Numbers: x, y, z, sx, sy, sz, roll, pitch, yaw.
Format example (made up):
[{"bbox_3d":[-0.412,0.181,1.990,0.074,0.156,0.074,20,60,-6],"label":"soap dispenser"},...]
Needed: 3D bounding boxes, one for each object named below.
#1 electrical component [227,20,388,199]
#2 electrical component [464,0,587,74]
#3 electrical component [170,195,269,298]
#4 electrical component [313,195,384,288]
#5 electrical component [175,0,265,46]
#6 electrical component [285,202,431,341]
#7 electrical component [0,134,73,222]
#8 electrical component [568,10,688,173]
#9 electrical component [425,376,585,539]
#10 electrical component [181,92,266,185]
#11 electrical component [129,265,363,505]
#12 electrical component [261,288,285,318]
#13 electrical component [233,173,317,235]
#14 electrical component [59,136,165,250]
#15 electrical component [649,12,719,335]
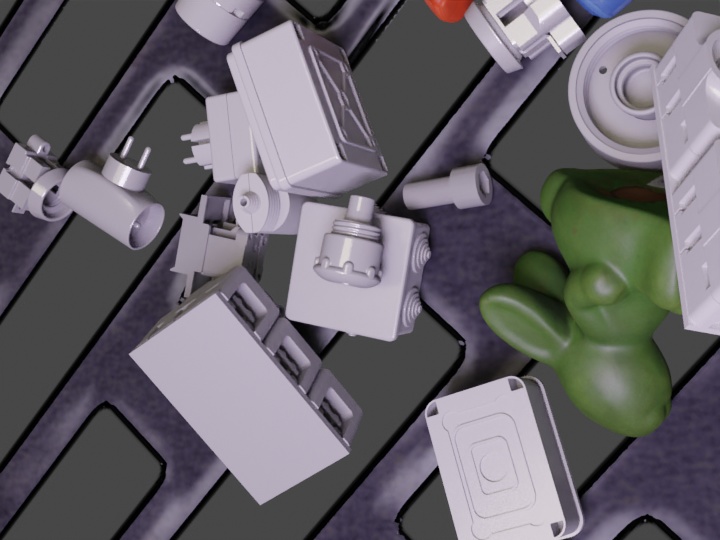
[{"bbox_3d":[-0.035,-0.111,0.775,0.056,0.109,0.108,-22,83,18],"label":"electrical component"},{"bbox_3d":[0.110,-0.173,0.742,0.057,0.058,0.078,-36,79,16],"label":"electrical component"},{"bbox_3d":[-0.108,-0.016,0.842,0.064,0.042,0.081,13,96,20],"label":"electrical component"},{"bbox_3d":[-0.004,-0.020,0.744,0.048,0.048,0.062,11,88,22],"label":"electrical component"},{"bbox_3d":[-0.110,-0.208,0.834,0.055,0.055,0.047,47,110,15],"label":"electrical component"},{"bbox_3d":[0.000,0.000,0.794,0.100,0.048,0.099,11,95,22],"label":"electrical component"},{"bbox_3d":[-0.269,-0.072,0.905,0.055,0.048,0.066,36,103,26],"label":"electrical component"},{"bbox_3d":[0.190,-0.118,0.709,0.108,0.060,0.108,0,91,22],"label":"electrical component"},{"bbox_3d":[0.101,0.135,0.742,0.078,0.057,0.113,-21,74,21],"label":"electrical component"},{"bbox_3d":[-0.105,-0.099,0.836,0.077,0.047,0.065,-7,88,23],"label":"electrical component"},{"bbox_3d":[-0.080,0.083,0.790,0.089,0.061,0.150,-34,102,24],"label":"electrical component"},{"bbox_3d":[-0.096,0.040,0.837,0.081,0.043,0.043,-14,86,22],"label":"electrical component"},{"bbox_3d":[-0.068,-0.049,0.803,0.043,0.081,0.043,0,91,22],"label":"electrical component"},{"bbox_3d":[-0.195,-0.069,0.875,0.077,0.043,0.079,31,102,19],"label":"electrical component"},{"bbox_3d":[0.232,-0.053,0.597,0.105,0.060,0.186,10,56,-10],"label":"electrical component"}]
